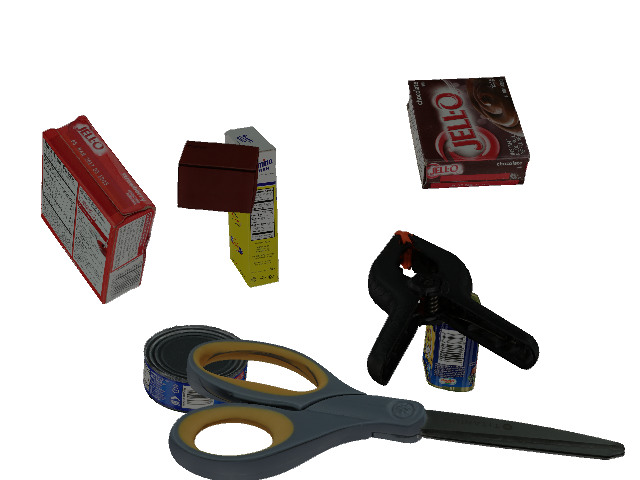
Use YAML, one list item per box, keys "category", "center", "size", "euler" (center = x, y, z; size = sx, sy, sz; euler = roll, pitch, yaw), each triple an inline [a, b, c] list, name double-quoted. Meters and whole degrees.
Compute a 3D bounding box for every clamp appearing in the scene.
- category: "clamp"
  center: [0.090, 0.047, 0.791]
  size: [0.120, 0.039, 0.171]
  euler: [4, 34, -4]

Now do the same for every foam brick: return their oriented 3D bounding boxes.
- category: "foam brick"
  center: [-0.102, -0.064, 1.077]
  size: [0.078, 0.051, 0.053]
  euler: [5, 32, 1]

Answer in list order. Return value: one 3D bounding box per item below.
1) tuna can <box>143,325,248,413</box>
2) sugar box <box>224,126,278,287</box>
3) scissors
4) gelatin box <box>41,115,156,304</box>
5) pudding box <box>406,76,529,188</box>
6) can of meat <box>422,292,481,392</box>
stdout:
- category: "tuna can"
  center: [-0.102, 0.105, 0.876]
  size: [0.086, 0.034, 0.086]
  euler: [6, 26, -3]
- category: "sugar box"
  center: [-0.085, -0.042, 1.307]
  size: [0.048, 0.176, 0.093]
  euler: [-11, 26, -17]
- category: "scissors"
  center: [0.022, 0.088, 0.465]
  size: [0.202, 0.016, 0.096]
  euler: [15, 34, 22]
- category: "gelatin box"
  center: [-0.130, -0.017, 0.616]
  size: [0.030, 0.073, 0.089]
  euler: [-29, -21, -30]
- category: "pudding box"
  center: [0.126, -0.096, 0.936]
  size: [0.090, 0.039, 0.113]
  euler: [-2, 44, -4]
- category: "can of meat"
  center: [0.144, 0.108, 1.167]
  size: [0.057, 0.084, 0.102]
  euler: [5, 16, 0]
